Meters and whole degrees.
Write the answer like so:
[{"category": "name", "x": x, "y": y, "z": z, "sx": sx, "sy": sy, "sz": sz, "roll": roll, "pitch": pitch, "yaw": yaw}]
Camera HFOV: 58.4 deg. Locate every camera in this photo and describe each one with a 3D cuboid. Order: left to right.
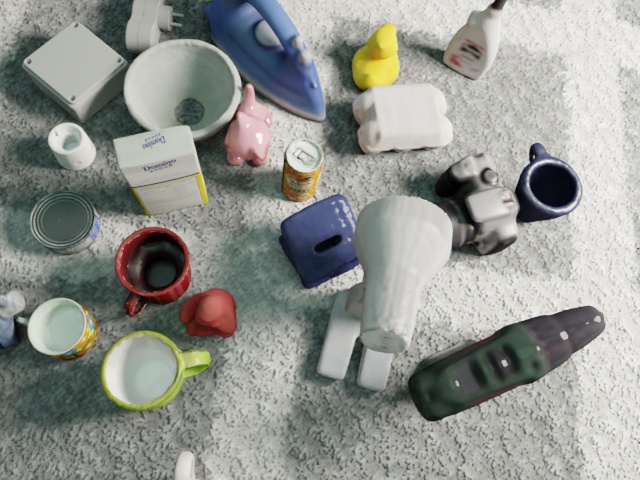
[{"category": "camera", "x": 0.204, "y": -0.046, "z": 0.828, "sx": 0.137, "sy": 0.101, "sz": 0.143, "roll": -15, "pitch": 74, "yaw": -11}]

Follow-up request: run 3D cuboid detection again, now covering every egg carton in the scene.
[{"category": "egg carton", "x": 0.126, "y": -0.185, "z": 0.883, "sx": 0.150, "sy": 0.069, "sz": 0.107, "roll": -6, "pitch": 72, "yaw": -8}]

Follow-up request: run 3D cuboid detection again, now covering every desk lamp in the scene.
[{"category": "desk lamp", "x": 0.080, "y": 0.073, "z": 0.714, "sx": 0.118, "sy": 0.213, "sz": 0.203, "roll": 15, "pitch": 70, "yaw": -1}]

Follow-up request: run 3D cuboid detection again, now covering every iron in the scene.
[{"category": "iron", "x": -0.068, "y": -0.306, "z": 0.864, "sx": 0.119, "sy": 0.141, "sz": 0.258, "roll": -37, "pitch": 79, "yaw": -16}]

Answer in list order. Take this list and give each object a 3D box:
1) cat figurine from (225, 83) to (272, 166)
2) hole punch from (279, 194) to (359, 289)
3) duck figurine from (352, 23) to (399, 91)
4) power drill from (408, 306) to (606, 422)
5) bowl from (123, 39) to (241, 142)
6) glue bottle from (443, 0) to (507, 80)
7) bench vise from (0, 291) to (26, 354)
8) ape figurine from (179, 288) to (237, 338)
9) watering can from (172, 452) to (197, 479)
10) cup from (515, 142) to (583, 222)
[{"category": "cat figurine", "x": -0.102, "y": -0.162, "z": 0.824, "sx": 0.067, "sy": 0.117, "sz": 0.128, "roll": 2, "pitch": 71, "yaw": -5}, {"category": "hole punch", "x": 0.007, "y": 0.003, "z": 0.795, "sx": 0.109, "sy": 0.091, "sz": 0.101, "roll": -27, "pitch": 76, "yaw": -14}, {"category": "duck figurine", "x": 0.094, "y": -0.294, "z": 0.907, "sx": 0.077, "sy": 0.086, "sz": 0.104, "roll": 21, "pitch": 70, "yaw": 1}, {"category": "power drill", "x": 0.206, "y": 0.152, "z": 0.704, "sx": 0.230, "sy": 0.208, "sz": 0.075, "roll": -23, "pitch": 75, "yaw": -13}, {"category": "bowl", "x": -0.200, "y": -0.209, "z": 0.852, "sx": 0.167, "sy": 0.074, "sz": 0.167, "roll": 2, "pitch": 71, "yaw": -6}, {"category": "glue bottle", "x": 0.250, "y": -0.321, "z": 0.887, "sx": 0.078, "sy": 0.173, "sz": 0.037, "roll": 26, "pitch": 71, "yaw": 3}, {"category": "bench vise", "x": -0.459, "y": 0.096, "z": 0.643, "sx": 0.208, "sy": 0.219, "sz": 0.121, "roll": -42, "pitch": 80, "yaw": -17}, {"category": "ape figurine", "x": -0.142, "y": 0.095, "z": 0.747, "sx": 0.077, "sy": 0.092, "sz": 0.076, "roll": 37, "pitch": 72, "yaw": 7}, {"category": "watering can", "x": -0.154, "y": 0.324, "z": 0.614, "sx": 0.101, "sy": 0.194, "sz": 0.173, "roll": -17, "pitch": 74, "yaw": -11}, {"category": "cup", "x": 0.322, "y": -0.076, "z": 0.854, "sx": 0.092, "sy": 0.095, "sz": 0.118, "roll": -9, "pitch": 73, "yaw": -9}]
